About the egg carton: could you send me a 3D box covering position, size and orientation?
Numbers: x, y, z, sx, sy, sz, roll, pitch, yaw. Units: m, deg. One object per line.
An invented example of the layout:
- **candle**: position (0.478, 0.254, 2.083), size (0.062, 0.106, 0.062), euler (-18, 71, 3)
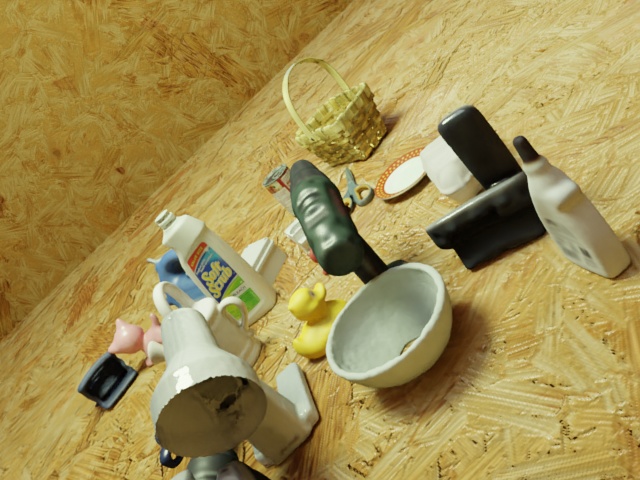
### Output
- **egg carton**: position (0.214, -0.120, 0.868), size (0.107, 0.069, 0.150), euler (-38, 24, 12)

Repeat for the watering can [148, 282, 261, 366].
- **watering can**: position (-0.201, 0.147, 0.926), size (0.173, 0.194, 0.100), euler (-47, 24, -8)

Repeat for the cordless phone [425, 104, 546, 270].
- **cordless phone**: position (0.176, -0.068, 0.696), size (0.147, 0.185, 0.094), euler (-33, 26, 22)

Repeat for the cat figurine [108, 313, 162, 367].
- **cat figurine**: position (-0.378, 0.204, 1.210), size (0.127, 0.118, 0.067), euler (-37, 24, 14)

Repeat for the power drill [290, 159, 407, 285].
- **power drill**: position (0.039, 0.001, 0.770), size (0.075, 0.209, 0.229), euler (-39, 24, 10)

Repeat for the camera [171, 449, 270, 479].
- **camera**: position (-0.124, 0.297, 0.670), size (0.143, 0.101, 0.136), euler (-37, 24, 15)

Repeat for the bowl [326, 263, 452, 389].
- **bowl**: position (0.093, 0.111, 0.670), size (0.167, 0.075, 0.167), euler (-35, 25, 19)

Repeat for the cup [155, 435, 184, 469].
- **cup**: position (-0.168, 0.273, 0.789), size (0.091, 0.095, 0.118), euler (-30, 27, 28)

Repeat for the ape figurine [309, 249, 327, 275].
- **ape figurine**: position (0.009, 0.003, 0.961), size (0.076, 0.092, 0.077), euler (-51, 25, -17)

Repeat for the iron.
- **iron**: position (-0.265, 0.058, 1.244), size (0.257, 0.142, 0.119), euler (-22, 31, 40)

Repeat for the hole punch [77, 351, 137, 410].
- **hole punch**: position (-0.466, 0.297, 1.228), size (0.100, 0.091, 0.109), euler (-6, 44, 55)

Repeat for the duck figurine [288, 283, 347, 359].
- **duck figurine**: position (-0.012, 0.110, 0.823), size (0.105, 0.086, 0.077), euler (-53, 25, -21)

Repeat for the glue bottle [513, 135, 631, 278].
- **glue bottle**: position (0.237, -0.037, 0.562), size (0.037, 0.173, 0.078), euler (-43, 24, 1)

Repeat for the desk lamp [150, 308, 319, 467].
- **desk lamp**: position (-0.108, 0.183, 0.693), size (0.118, 0.214, 0.203), euler (-42, 24, 3)
